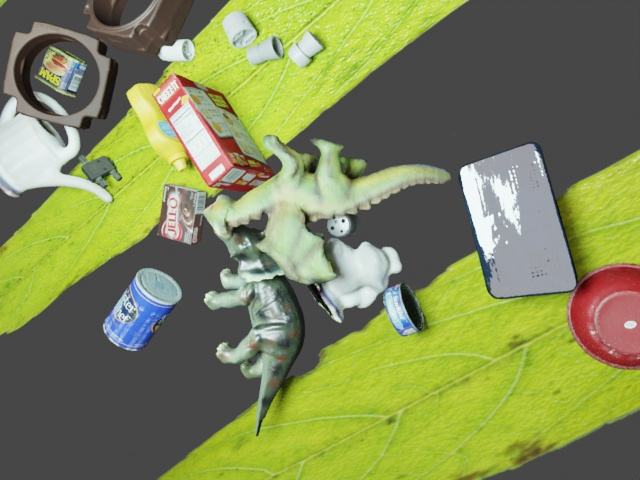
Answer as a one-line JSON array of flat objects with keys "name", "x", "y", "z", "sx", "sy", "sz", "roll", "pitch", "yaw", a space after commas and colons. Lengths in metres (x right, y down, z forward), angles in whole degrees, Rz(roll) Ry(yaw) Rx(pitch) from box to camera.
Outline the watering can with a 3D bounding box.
[{"name": "watering can", "x": -0.640, "y": -0.178, "z": 1.179, "sx": 0.224, "sy": 0.350, "sz": 0.103, "roll": -35, "pitch": -9, "yaw": 1}]

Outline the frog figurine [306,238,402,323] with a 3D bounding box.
[{"name": "frog figurine", "x": 0.056, "y": 0.053, "z": 0.909, "sx": 0.161, "sy": 0.138, "sz": 0.121, "roll": -33, "pitch": -6, "yaw": -16}]

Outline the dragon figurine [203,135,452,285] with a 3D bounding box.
[{"name": "dragon figurine", "x": 0.003, "y": -0.043, "z": 0.861, "sx": 0.410, "sy": 0.246, "sz": 0.121, "roll": 9, "pitch": -14, "yaw": 8}]
